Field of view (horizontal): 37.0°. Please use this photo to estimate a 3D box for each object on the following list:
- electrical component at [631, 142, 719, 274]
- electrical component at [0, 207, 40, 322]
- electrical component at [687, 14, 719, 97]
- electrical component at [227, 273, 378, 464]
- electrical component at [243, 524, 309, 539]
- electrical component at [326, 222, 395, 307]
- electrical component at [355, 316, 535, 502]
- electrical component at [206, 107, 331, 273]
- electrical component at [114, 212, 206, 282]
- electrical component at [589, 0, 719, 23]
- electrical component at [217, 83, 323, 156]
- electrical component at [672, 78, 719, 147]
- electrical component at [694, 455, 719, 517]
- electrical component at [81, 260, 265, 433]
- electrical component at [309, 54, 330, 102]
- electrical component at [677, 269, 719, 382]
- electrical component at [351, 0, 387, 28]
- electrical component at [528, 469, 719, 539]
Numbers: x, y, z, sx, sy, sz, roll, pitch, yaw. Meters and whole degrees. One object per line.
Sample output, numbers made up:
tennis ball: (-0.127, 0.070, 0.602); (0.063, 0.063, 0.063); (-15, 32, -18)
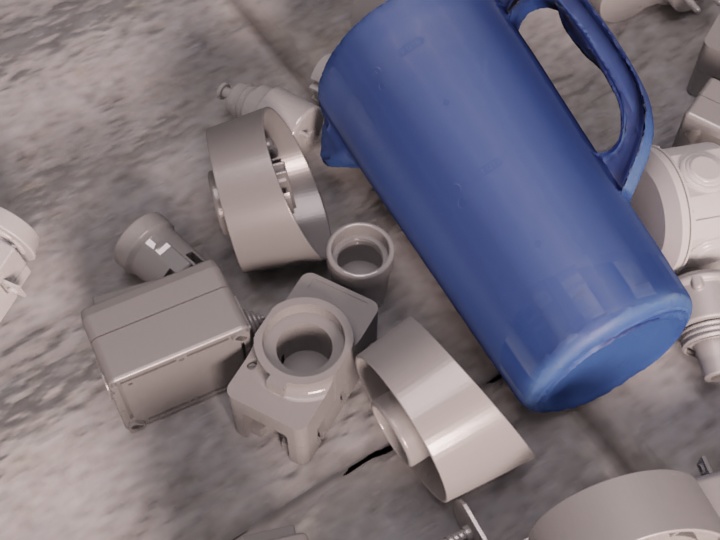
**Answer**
electrical component: (0.192, -0.038, 0.652); (0.051, 0.080, 0.080); (-10, 57, -13)
electrical component: (-0.226, -0.007, 0.650); (0.066, 0.048, 0.055); (22, 67, 14)
electrical component: (0.279, -0.139, 0.731); (0.089, 0.055, 0.050); (26, 61, 16)
electrical component: (-0.031, 0.053, 0.605); (0.050, 0.055, 0.089); (24, 60, 15)
electrical component: (-0.048, 0.163, 0.509); (0.062, 0.096, 0.061); (-11, 56, -7)
electrical component: (0.000, 0.000, 0.645); (0.040, 0.046, 0.040); (0, 57, 0)
electrical component: (0.043, 0.072, 0.571); (0.064, 0.099, 0.099); (-30, 62, -11)
electrical component: (-0.056, -0.047, 0.648); (0.064, 0.099, 0.099); (-14, 58, -2)
electrical component: (-0.120, -0.006, 0.654); (0.046, 0.040, 0.040); (39, 65, 15)
electrical component: (0.234, -0.214, 0.781); (0.138, 0.052, 0.073); (-21, 60, -13)
electrical component: (-0.061, -0.103, 0.716); (0.078, 0.040, 0.040); (29, 62, 17)
electrical component: (0.239, -0.093, 0.695); (0.047, 0.065, 0.076); (31, 61, 18)
electrical component: (0.204, 0.128, 0.566); (0.064, 0.042, 0.081); (-14, 57, -6)
electrical component: (-0.102, 0.038, 0.611); (0.096, 0.061, 0.061); (-22, 60, -14)
electrical component: (-0.006, -0.123, 0.730); (0.046, 0.040, 0.040); (27, 61, 22)
electrical component: (0.203, 0.034, 0.627); (0.048, 0.048, 0.062); (-4, 64, -3)
electrical component: (0.035, -0.179, 0.732); (0.064, 0.099, 0.099); (16, 58, 17)
electrical component: (0.133, 0.144, 0.525); (0.099, 0.099, 0.064); (-11, 52, -8)
